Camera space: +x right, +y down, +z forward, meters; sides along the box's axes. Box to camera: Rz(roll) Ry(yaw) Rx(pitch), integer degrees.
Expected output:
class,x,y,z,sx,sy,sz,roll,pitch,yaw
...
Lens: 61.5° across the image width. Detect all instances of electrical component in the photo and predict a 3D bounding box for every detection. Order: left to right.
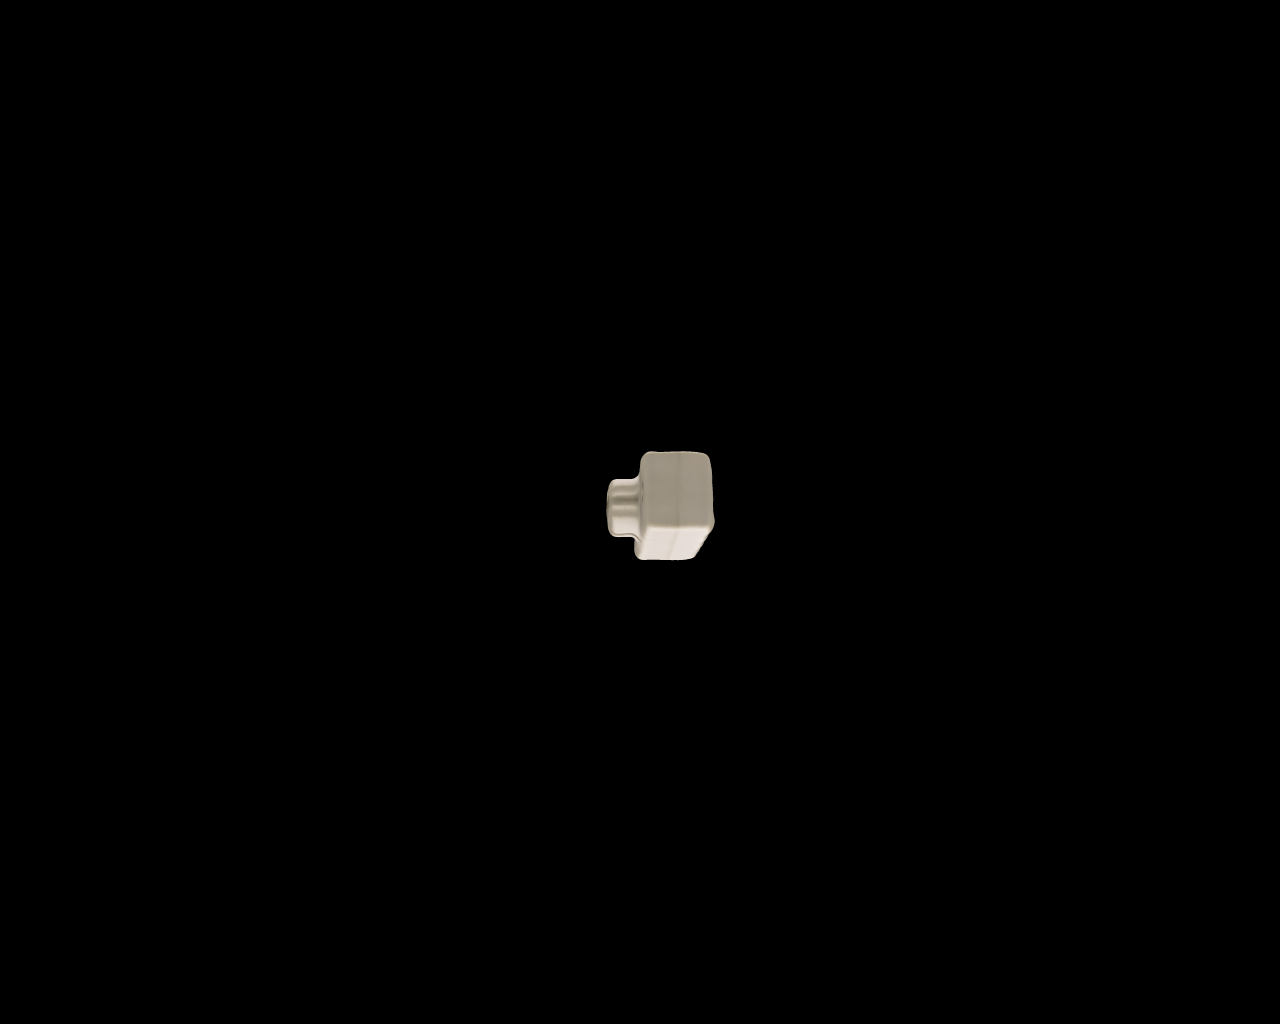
class,x,y,z,sx,sy,sz,roll,pitch,yaw
electrical component,0.001,-0.003,0.650,0.076,0.047,0.083,1,-15,-4
